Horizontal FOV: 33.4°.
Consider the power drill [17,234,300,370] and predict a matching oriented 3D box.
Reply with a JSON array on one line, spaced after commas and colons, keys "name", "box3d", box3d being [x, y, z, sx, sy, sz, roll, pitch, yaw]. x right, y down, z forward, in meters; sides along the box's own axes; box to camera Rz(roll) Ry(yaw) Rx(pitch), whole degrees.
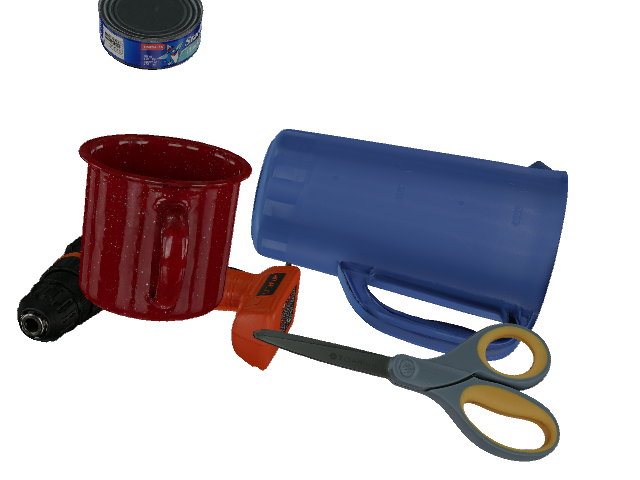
[{"name": "power drill", "box3d": [-0.119, 0.044, 0.831, 0.188, 0.057, 0.184, 14, 24, 9]}]

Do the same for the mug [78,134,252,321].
[{"name": "mug", "box3d": [-0.086, -0.003, 0.576, 0.093, 0.081, 0.117, 3, 19, -18]}]

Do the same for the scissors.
[{"name": "scissors", "box3d": [0.065, 0.069, 0.668, 0.201, 0.096, 0.016, 29, -30, -4]}]

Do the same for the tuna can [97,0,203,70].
[{"name": "tuna can", "box3d": [-0.141, -0.181, 0.887, 0.086, 0.086, 0.034, 0, -41, -9]}]

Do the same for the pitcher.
[{"name": "pitcher", "box3d": [0.069, -0.006, 0.864, 0.243, 0.145, 0.149, 12, 16, 6]}]
